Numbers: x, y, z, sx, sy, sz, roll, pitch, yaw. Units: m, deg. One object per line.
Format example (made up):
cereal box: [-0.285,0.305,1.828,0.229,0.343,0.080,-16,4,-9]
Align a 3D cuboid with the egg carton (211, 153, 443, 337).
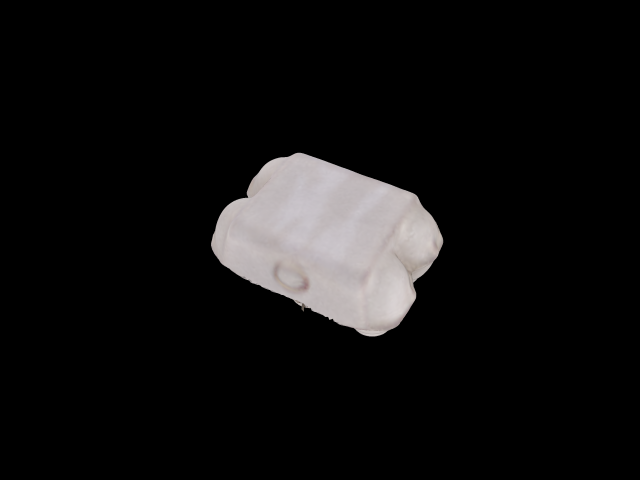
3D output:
egg carton: [0.004,0.001,0.400,0.150,0.069,0.107,22,52,18]
